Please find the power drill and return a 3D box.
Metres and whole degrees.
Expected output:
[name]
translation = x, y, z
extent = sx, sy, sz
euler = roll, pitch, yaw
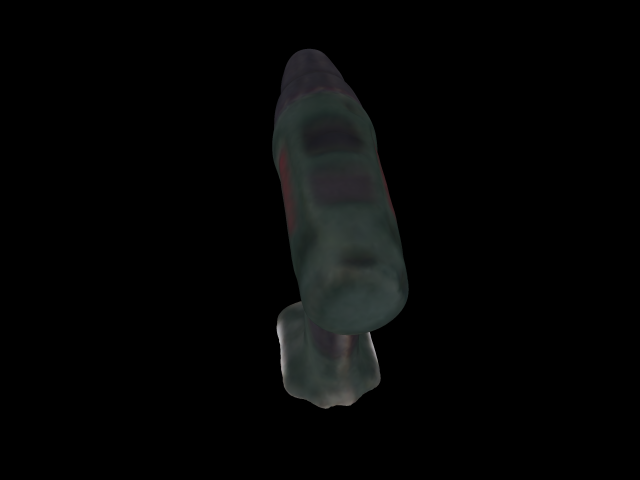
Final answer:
[power drill]
translation = 0.004, 0.001, 0.400
extent = 0.075, 0.208, 0.229
euler = -5, 36, -7
